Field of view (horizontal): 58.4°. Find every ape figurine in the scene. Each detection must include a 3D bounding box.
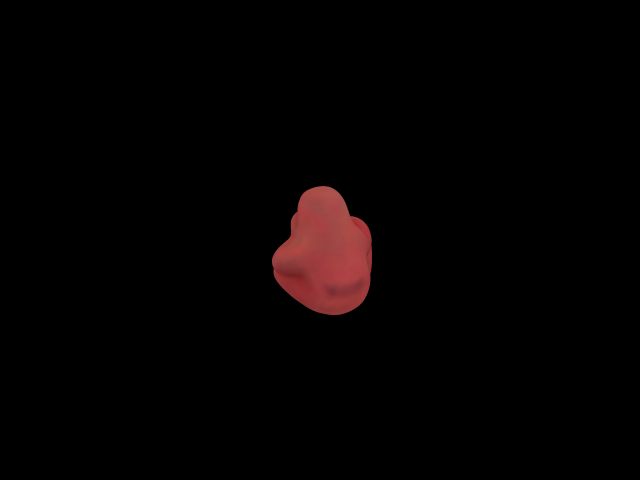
[{"bbox_3d":[0.004,0.001,0.400,0.078,0.092,0.076,-11,43,-12],"label":"ape figurine"}]
